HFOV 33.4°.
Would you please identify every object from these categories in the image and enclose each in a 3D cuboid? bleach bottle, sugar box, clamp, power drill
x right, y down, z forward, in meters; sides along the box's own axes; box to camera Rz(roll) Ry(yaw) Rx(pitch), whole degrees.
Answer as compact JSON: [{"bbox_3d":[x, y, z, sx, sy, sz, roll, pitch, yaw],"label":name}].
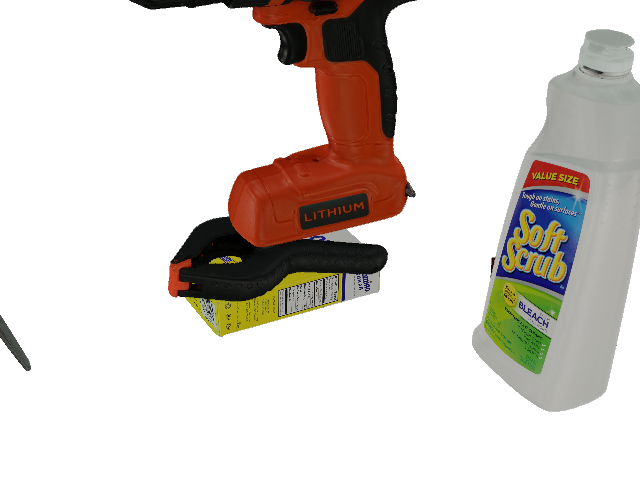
[{"bbox_3d":[0.159,-0.015,0.690,0.068,0.251,0.103,-14,35,-25],"label":"bleach bottle"},{"bbox_3d":[-0.039,0.034,1.040,0.176,0.048,0.093,-17,35,-24],"label":"sugar box"},{"bbox_3d":[-0.046,-0.002,0.835,0.171,0.039,0.120,-11,40,-26],"label":"clamp"},{"bbox_3d":[-0.015,-0.090,0.574,0.184,0.188,0.057,-12,37,-18],"label":"power drill"}]

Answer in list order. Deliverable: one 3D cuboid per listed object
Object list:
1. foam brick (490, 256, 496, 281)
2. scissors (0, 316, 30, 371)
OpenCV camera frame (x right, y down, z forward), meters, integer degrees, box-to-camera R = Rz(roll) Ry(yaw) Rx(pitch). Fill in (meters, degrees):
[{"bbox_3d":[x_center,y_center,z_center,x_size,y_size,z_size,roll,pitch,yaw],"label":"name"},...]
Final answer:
[{"bbox_3d":[0.198,0.053,1.028,0.053,0.078,0.051,12,19,41],"label":"foam brick"},{"bbox_3d":[-0.345,0.033,1.076,0.016,0.201,0.096,-26,26,22],"label":"scissors"}]
